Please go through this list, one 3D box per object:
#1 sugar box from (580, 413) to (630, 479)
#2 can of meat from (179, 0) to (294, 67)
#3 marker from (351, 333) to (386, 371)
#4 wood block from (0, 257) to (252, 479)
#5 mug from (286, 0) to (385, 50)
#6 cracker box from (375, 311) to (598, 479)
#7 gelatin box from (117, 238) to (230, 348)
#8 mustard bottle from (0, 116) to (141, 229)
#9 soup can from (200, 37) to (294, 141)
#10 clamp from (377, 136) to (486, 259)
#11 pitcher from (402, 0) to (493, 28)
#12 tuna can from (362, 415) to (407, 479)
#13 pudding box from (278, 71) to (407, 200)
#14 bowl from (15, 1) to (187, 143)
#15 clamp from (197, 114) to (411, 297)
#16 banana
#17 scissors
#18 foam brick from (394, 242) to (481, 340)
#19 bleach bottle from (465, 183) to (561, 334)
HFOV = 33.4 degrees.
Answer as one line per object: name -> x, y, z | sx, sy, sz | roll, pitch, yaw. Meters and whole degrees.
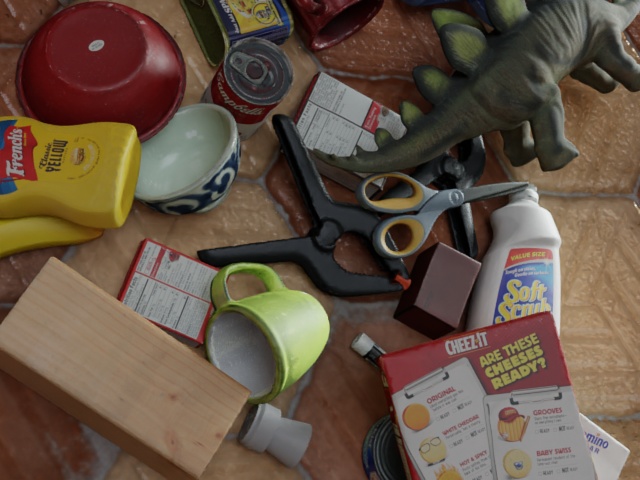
sugar box -> 0.228, 0.257, 1.054 | 0.093, 0.048, 0.176 | 37, 62, -4
can of meat -> -0.085, -0.236, 1.080 | 0.083, 0.058, 0.102 | -22, 83, -27
marker -> 0.081, 0.137, 1.050 | 0.121, 0.020, 0.020 | 41, 65, -5
wood block -> -0.176, 0.116, 0.921 | 0.206, 0.091, 0.090 | 35, 65, -7
mug -> 0.001, -0.254, 1.093 | 0.081, 0.093, 0.117 | 57, 32, 9
cracker box -> 0.156, 0.188, 0.972 | 0.164, 0.072, 0.214 | -14, 84, -4
gelatin box -> -0.138, 0.049, 0.989 | 0.089, 0.030, 0.073 | 24, 69, -12
mustard bottle -> -0.260, -0.064, 0.942 | 0.191, 0.058, 0.096 | 5, 62, 5
soup can -> -0.073, -0.143, 1.030 | 0.068, 0.102, 0.068 | 6, 72, -19
clamp -> 0.122, -0.069, 1.115 | 0.120, 0.039, 0.171 | 23, 62, -25
pitcher -> 0.199, -0.318, 1.178 | 0.242, 0.145, 0.149 | -15, 56, -20
tuna can -> 0.084, 0.206, 1.022 | 0.086, 0.034, 0.086 | 6, 72, -19
pudding box -> 0.026, -0.107, 1.092 | 0.113, 0.039, 0.090 | 27, 68, -8
bowl -> -0.205, -0.165, 0.993 | 0.162, 0.055, 0.162 | 2, 68, -5
clamp -> -0.007, 0.001, 1.043 | 0.210, 0.036, 0.164 | 38, 78, -14
banana -> -0.288, 0.014, 0.941 | 0.197, 0.037, 0.069 | -34, 95, -26
scissors -> 0.127, -0.023, 1.074 | 0.201, 0.016, 0.096 | 6, 80, -24
foam brick -> 0.117, 0.051, 1.072 | 0.053, 0.051, 0.078 | 29, 66, -9
bleach bottle -> 0.195, 0.058, 1.094 | 0.102, 0.068, 0.251 | 11, 67, -10
